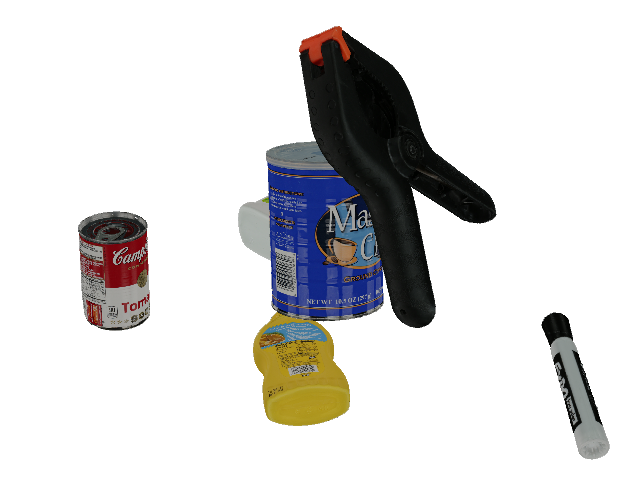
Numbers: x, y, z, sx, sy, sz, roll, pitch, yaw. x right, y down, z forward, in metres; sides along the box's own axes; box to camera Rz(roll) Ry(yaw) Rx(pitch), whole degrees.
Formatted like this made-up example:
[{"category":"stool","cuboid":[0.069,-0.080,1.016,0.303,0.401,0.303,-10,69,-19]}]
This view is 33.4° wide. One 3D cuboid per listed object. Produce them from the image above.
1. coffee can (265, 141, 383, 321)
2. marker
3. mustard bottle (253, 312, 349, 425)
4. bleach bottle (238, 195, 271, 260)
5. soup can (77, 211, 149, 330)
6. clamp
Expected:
[{"category":"coffee can","cuboid":[0.005,-0.011,0.948,0.103,0.140,0.103,-1,15,0]},{"category":"marker","cuboid":[0.164,0.090,0.694,0.020,0.020,0.121,0,38,-2]},{"category":"mustard bottle","cuboid":[-0.030,0.138,1.258,0.096,0.058,0.192,-8,30,-8]},{"category":"bleach bottle","cuboid":[0.018,-0.057,1.351,0.103,0.068,0.250,25,43,34]},{"category":"soup can","cuboid":[-0.207,0.031,1.075,0.068,0.102,0.068,2,26,-1]},{"category":"clamp","cuboid":[0.038,-0.037,0.608,0.039,0.171,0.120,-22,30,37]}]
